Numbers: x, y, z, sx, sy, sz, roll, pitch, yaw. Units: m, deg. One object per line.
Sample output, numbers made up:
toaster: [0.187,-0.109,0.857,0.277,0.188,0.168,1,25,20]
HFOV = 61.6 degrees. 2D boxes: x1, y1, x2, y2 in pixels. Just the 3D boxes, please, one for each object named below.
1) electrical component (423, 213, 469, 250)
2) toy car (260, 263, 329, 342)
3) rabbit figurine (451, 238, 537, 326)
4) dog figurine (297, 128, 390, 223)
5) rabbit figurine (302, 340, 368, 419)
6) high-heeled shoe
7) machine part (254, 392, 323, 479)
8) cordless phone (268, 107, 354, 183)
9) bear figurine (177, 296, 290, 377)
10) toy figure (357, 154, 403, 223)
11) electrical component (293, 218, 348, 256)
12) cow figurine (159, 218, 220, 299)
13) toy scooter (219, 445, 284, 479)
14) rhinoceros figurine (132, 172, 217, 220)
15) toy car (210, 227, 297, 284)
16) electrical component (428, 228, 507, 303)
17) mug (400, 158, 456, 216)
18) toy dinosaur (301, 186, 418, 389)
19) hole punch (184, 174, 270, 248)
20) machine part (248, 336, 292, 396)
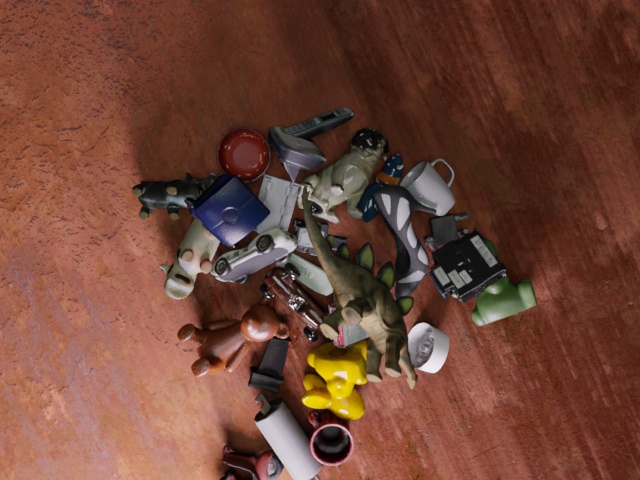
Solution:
electrical component: [0.272,-0.014,1.148,0.102,0.045,0.078,-6,97,0]
toy car: [-0.038,0.137,1.138,0.089,0.053,0.202,-39,102,14]
rabbit figurine: [0.351,0.086,1.143,0.159,0.121,0.170,-22,77,8]
dog figurine: [0.044,-0.144,1.123,0.173,0.121,0.190,5,56,32]
rabbit figurine: [0.041,0.311,1.144,0.162,0.122,0.173,-13,110,4]
high-heeled shoe: [0.150,0.012,1.109,0.145,0.086,0.248,11,106,-13]
machine part: [-0.067,0.436,1.171,0.079,0.079,0.243,-33,94,2]
cordless phone: [-0.004,-0.206,1.080,0.184,0.147,0.088,-26,123,-3]
bear figurine: [-0.173,0.196,1.122,0.196,0.131,0.120,-31,66,8]
toy figure: [0.127,-0.110,1.130,0.064,0.057,0.154,38,97,18]
electrical component: [-0.002,-0.003,1.143,0.119,0.048,0.074,6,95,-2]
cow figurine: [-0.266,0.031,1.115,0.085,0.127,0.195,30,78,-24]
toy scooter: [-0.177,0.525,1.179,0.135,0.075,0.184,33,91,-4]
rhinoceros figurine: [-0.289,-0.092,1.106,0.190,0.112,0.073,-4,112,11]
toy car: [-0.138,0.035,1.107,0.202,0.073,0.056,-27,56,26]
electrical component: [0.290,0.057,1.083,0.134,0.058,0.115,-31,60,8]
mug: [0.238,-0.110,1.127,0.107,0.081,0.109,43,86,-15]
toy dinosaur: [0.080,0.113,1.058,0.105,0.198,0.470,-20,114,36]
hole punch: [-0.174,-0.058,1.047,0.116,0.092,0.142,-50,118,-16]
machine part: [-0.106,0.267,1.174,0.084,0.039,0.138,21,96,2]
